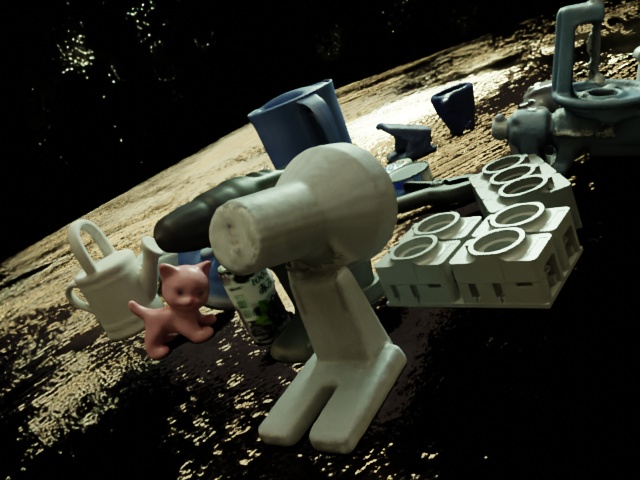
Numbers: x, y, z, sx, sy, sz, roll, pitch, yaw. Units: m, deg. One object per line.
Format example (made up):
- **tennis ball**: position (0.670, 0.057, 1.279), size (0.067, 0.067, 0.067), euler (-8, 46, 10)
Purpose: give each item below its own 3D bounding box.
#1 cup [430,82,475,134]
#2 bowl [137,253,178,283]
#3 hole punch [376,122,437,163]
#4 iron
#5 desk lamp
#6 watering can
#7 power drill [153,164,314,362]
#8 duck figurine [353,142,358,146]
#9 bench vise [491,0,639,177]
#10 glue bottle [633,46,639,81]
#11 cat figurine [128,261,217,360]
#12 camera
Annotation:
- **cup**: position (0.283, -0.266, 1.191), size (0.091, 0.095, 0.118), euler (-13, 21, 31)
- **bowl**: position (-0.252, 0.033, 1.058), size (0.167, 0.075, 0.167), euler (-22, 18, 8)
- **hole punch**: position (0.178, -0.218, 1.194), size (0.101, 0.091, 0.108), euler (-25, 18, -3)
- **iron**: position (-0.157, 0.016, 0.880), size (0.119, 0.142, 0.257), euler (-32, 20, -22)
- **desk lamp**: position (-0.001, 0.036, 0.510), size (0.117, 0.214, 0.204), euler (-10, 23, 36)
- **watering can**: position (-0.330, 0.051, 0.916), size (0.173, 0.194, 0.100), euler (-28, 19, -12)
- **power drill**: position (-0.050, 0.022, 0.620), size (0.075, 0.209, 0.230), euler (-8, 24, 39)
- **duck figurine**: position (0.073, -0.162, 1.179), size (0.104, 0.086, 0.078), euler (-4, 27, 46)
- **bench vise**: position (0.319, -0.190, 0.730), size (0.207, 0.220, 0.121), euler (-20, 19, 13)
- **glue bottle**: position (0.459, -0.240, 0.771), size (0.078, 0.173, 0.037), euler (-20, 19, 13)
- **cat figurine**: position (-0.197, 0.084, 0.779), size (0.127, 0.118, 0.067), euler (-23, 18, 4)
- **camera**: position (0.367, -0.188, 0.857), size (0.143, 0.101, 0.136), euler (-35, 21, -30)
